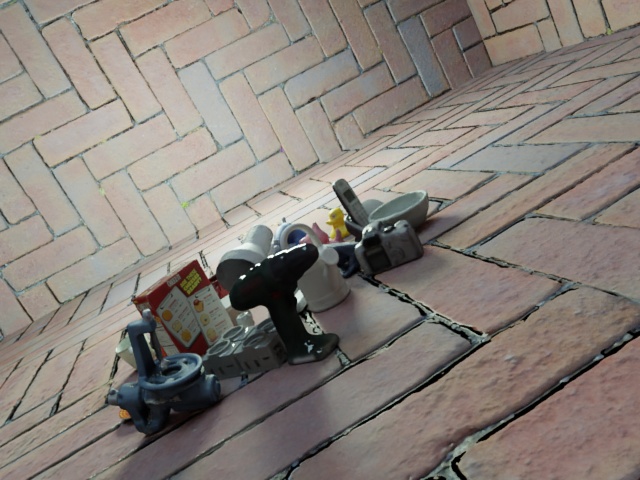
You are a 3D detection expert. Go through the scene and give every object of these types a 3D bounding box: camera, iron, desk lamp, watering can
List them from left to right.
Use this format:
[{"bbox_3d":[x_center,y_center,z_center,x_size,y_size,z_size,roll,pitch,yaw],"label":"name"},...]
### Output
[{"bbox_3d":[-0.123,0.080,1.305,0.117,0.214,0.203,-20,16,27],"label":"desk lamp"},{"bbox_3d":[-0.088,0.028,1.574,0.118,0.141,0.258,-24,14,13],"label":"iron"},{"bbox_3d":[-0.014,0.050,1.250,0.172,0.194,0.101,-17,18,37],"label":"watering can"},{"bbox_3d":[0.156,-0.004,1.316,0.143,0.101,0.137,-22,15,22],"label":"camera"}]

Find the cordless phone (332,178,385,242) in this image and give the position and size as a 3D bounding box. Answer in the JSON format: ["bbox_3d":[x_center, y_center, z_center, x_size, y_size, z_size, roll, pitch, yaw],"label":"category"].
[{"bbox_3d":[0.115,-0.099,1.557,0.093,0.185,0.148,-14,20,44],"label":"cordless phone"}]

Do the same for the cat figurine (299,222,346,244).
[{"bbox_3d":[0.014,0.005,1.515,0.127,0.118,0.067,-16,18,39],"label":"cat figurine"}]

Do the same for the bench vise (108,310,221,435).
[{"bbox_3d":[-0.318,0.248,1.063,0.207,0.220,0.121,-29,14,-4],"label":"bench vise"}]

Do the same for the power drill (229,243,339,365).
[{"bbox_3d":[-0.054,0.120,1.047,0.229,0.208,0.076,-18,17,34],"label":"power drill"}]

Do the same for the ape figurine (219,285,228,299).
[{"bbox_3d":[-0.244,0.140,1.572,0.077,0.092,0.076,-22,15,21],"label":"ape figurine"}]

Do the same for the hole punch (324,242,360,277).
[{"bbox_3d":[0.055,0.031,1.401,0.101,0.091,0.108,-35,16,-25],"label":"hole punch"}]

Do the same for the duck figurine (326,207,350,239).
[{"bbox_3d":[0.063,-0.058,1.714,0.105,0.086,0.077,-34,15,-23],"label":"duck figurine"}]

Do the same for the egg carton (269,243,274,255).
[{"bbox_3d":[-0.106,0.013,1.815,0.150,0.069,0.107,-32,15,-16],"label":"egg carton"}]

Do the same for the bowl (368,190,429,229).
[{"bbox_3d":[0.211,-0.058,1.460,0.167,0.075,0.167,-26,14,7],"label":"bowl"}]
